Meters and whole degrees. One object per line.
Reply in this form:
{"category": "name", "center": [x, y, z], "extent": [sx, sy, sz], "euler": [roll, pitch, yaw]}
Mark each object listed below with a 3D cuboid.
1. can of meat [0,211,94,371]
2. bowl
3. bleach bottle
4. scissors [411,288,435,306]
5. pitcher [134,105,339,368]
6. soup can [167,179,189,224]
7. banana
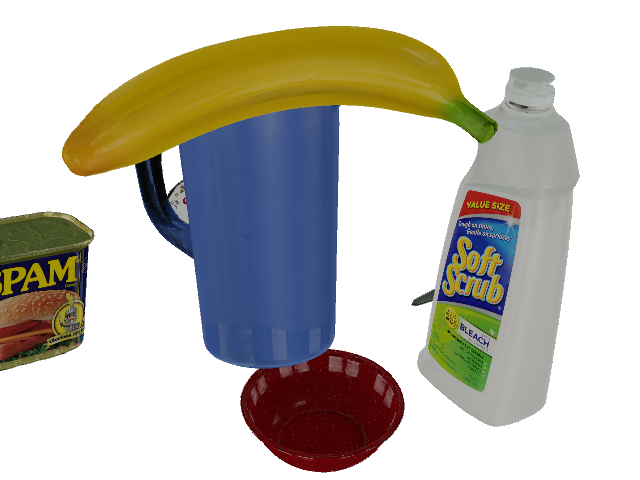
{"category": "can of meat", "center": [-0.203, 0.034, 0.703], "extent": [0.101, 0.084, 0.058], "euler": [-12, 30, -40]}
{"category": "bowl", "center": [0.002, 0.178, 1.062], "extent": [0.162, 0.055, 0.162], "euler": [0, 33, 0]}
{"category": "bleach bottle", "center": [0.124, 0.001, 0.737], "extent": [0.068, 0.251, 0.103], "euler": [-16, 34, -29]}
{"category": "scissors", "center": [0.157, 0.022, 1.095], "extent": [0.201, 0.016, 0.096], "euler": [-7, 41, -28]}
{"category": "pitcher", "center": [-0.056, -0.029, 0.845], "extent": [0.144, 0.243, 0.149], "euler": [-11, 18, -28]}
{"category": "soup can", "center": [-0.104, -0.016, 1.088], "extent": [0.102, 0.068, 0.068], "euler": [27, 14, 30]}
{"category": "banana", "center": [-0.020, -0.068, 0.490], "extent": [0.197, 0.037, 0.069], "euler": [-7, 44, -10]}
